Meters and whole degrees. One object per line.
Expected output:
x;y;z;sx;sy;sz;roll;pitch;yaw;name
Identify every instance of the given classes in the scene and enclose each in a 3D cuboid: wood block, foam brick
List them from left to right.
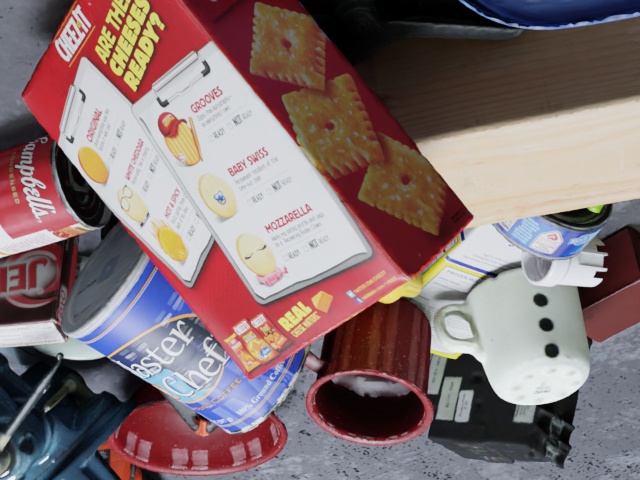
0.092;-0.069;0.643;0.206;0.091;0.090;-10;142;10;wood block
0.227;0.035;0.827;0.052;0.051;0.078;28;134;-34;foam brick

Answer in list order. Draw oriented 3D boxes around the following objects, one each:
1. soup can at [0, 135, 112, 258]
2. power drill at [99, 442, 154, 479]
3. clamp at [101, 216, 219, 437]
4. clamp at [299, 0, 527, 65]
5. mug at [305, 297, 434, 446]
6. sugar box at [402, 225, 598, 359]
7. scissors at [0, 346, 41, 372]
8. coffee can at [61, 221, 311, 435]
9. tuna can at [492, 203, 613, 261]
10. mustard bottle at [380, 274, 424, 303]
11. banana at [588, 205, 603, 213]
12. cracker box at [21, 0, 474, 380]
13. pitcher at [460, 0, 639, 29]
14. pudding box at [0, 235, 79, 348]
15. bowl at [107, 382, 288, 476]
-0.197;-0.027;0.701;0.102;0.068;0.068;-15;142;17;soup can
-0.222;0.279;1.131;0.184;0.057;0.187;-16;145;12;power drill
-0.095;0.066;0.824;0.164;0.036;0.210;9;124;-10;clamp
0.032;-0.130;0.600;0.172;0.039;0.120;-19;136;30;clamp
0.030;0.088;0.792;0.117;0.081;0.093;27;135;-16;mug
0.116;0.023;0.809;0.093;0.048;0.176;18;136;-26;sugar box
-0.269;0.099;0.913;0.096;0.016;0.202;7;143;-13;scissors
-0.090;0.056;0.735;0.140;0.102;0.103;37;130;-24;coffee can
0.149;-0.030;0.703;0.086;0.086;0.034;12;139;-19;tuna can
-0.005;0.001;0.727;0.191;0.096;0.058;23;136;-31;mustard bottle
0.261;-0.054;0.704;0.197;0.037;0.070;0;115;-19;banana
-0.046;-0.047;0.569;0.213;0.072;0.164;51;140;0;cracker box
0.076;-0.177;0.454;0.243;0.149;0.145;-13;144;20;pitcher
-0.232;0.031;0.760;0.113;0.090;0.039;-6;145;6;pudding box
-0.110;0.158;0.970;0.162;0.055;0.162;-2;144;-1;bowl
